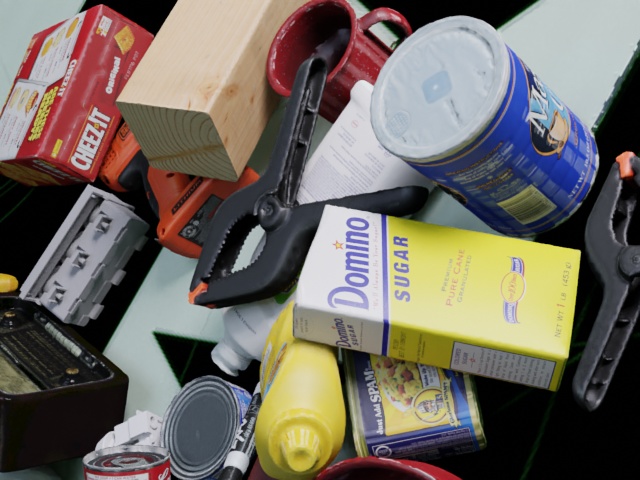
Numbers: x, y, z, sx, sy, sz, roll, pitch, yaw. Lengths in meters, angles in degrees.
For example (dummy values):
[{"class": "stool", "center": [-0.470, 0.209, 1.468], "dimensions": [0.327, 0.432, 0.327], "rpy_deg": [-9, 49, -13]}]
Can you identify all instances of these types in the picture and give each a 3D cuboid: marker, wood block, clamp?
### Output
[{"class": "marker", "center": [-0.056, 0.153, 0.810], "dimensions": [0.020, 0.020, 0.121], "rpy_deg": [-24, 25, 30]}, {"class": "wood block", "center": [-0.080, -0.162, 0.930], "dimensions": [0.091, 0.090, 0.206], "rpy_deg": [10, 58, 23]}, {"class": "clamp", "center": [0.202, 0.027, 0.681], "dimensions": [0.120, 0.039, 0.171], "rpy_deg": [-25, 51, 23]}, {"class": "clamp", "center": [-0.021, -0.016, 0.807], "dimensions": [0.210, 0.036, 0.165], "rpy_deg": [-52, 52, 13]}]

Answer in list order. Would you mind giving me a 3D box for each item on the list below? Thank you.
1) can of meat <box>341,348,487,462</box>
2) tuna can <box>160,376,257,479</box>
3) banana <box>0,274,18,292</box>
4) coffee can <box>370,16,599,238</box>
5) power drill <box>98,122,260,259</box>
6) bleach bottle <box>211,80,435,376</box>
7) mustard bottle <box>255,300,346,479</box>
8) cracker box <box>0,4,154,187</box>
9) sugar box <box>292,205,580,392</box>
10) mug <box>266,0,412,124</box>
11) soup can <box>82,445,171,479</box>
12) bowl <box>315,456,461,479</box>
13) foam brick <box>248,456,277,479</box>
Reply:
[{"class": "can of meat", "center": [0.064, 0.102, 0.731], "dimensions": [0.084, 0.057, 0.102], "rpy_deg": [-13, 59, 9]}, {"class": "tuna can", "center": [-0.088, 0.156, 0.865], "dimensions": [0.086, 0.033, 0.086], "rpy_deg": [-19, 58, 33]}, {"class": "banana", "center": [-0.402, 0.093, 1.167], "dimensions": [0.198, 0.037, 0.070], "rpy_deg": [-47, 67, 14]}, {"class": "coffee can", "center": [0.115, -0.074, 0.733], "dimensions": [0.103, 0.140, 0.103], "rpy_deg": [-19, 58, 33]}, {"class": "power drill", "center": [-0.123, -0.086, 1.003], "dimensions": [0.184, 0.057, 0.188], "rpy_deg": [-51, 43, 14]}, {"class": "bleach bottle", "center": [-0.006, 0.001, 0.854], "dimensions": [0.251, 0.068, 0.103], "rpy_deg": [-51, 47, 11]}, {"class": "mustard bottle", "center": [-0.014, 0.111, 0.732], "dimensions": [0.191, 0.058, 0.096], "rpy_deg": [-95, 18, -78]}, {"class": "cracker box", "center": [-0.266, -0.141, 1.107], "dimensions": [0.214, 0.072, 0.164], "rpy_deg": [3, 71, 58]}, {"class": "sugar box", "center": [0.077, 0.035, 0.705], "dimensions": [0.176, 0.048, 0.093], "rpy_deg": [12, 50, 8]}, {"class": "mug", "center": [0.025, -0.150, 0.889], "dimensions": [0.117, 0.081, 0.093], "rpy_deg": [-35, 50, 23]}, {"class": "soup can", "center": [-0.150, 0.219, 0.839], "dimensions": [0.069, 0.068, 0.102], "rpy_deg": [1, 95, 41]}, {"class": "bowl", "center": [0.065, 0.198, 0.668], "dimensions": [0.162, 0.055, 0.162], "rpy_deg": [14, 115, 32]}, {"class": "foam brick", "center": [-0.011, 0.189, 0.771], "dimensions": [0.078, 0.051, 0.053], "rpy_deg": [20, 84, 44]}]
